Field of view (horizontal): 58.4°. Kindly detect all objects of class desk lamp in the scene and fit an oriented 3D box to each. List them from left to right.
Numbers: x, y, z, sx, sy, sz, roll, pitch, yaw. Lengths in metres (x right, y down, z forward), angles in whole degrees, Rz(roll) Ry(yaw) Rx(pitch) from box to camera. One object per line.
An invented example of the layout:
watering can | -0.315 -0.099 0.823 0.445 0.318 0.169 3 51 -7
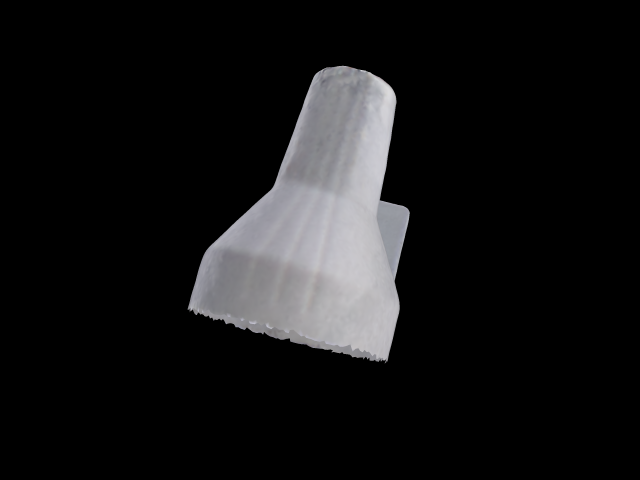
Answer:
desk lamp | 0.004 0.001 0.400 0.118 0.213 0.203 13 62 7
